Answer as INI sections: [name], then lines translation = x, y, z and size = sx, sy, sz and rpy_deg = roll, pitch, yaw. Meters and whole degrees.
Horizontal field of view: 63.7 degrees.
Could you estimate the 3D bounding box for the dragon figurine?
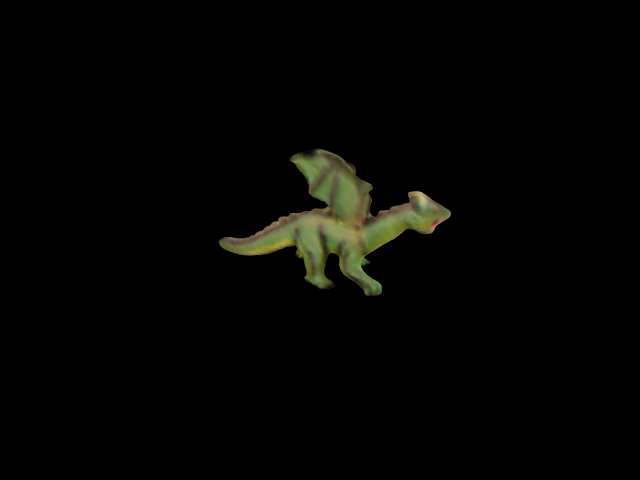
[dragon figurine]
translation = 0.003, -0.043, 0.850
size = 0.411, 0.237, 0.125
rpy_deg = 9, 33, 14
